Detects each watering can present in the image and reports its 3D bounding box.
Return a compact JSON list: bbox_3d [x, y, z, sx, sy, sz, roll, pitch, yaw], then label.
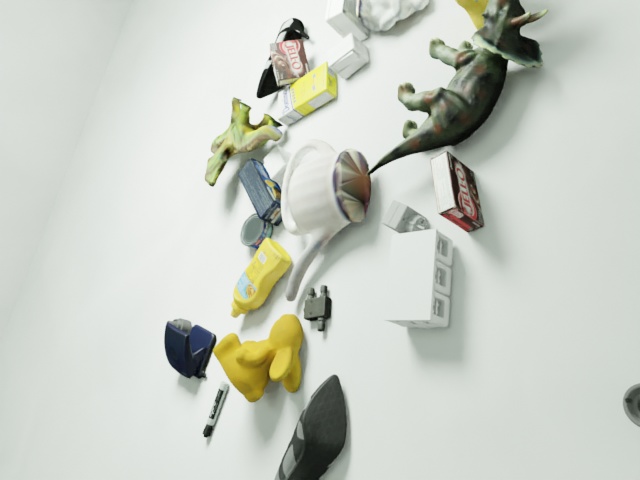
[{"bbox_3d":[0.003,-0.054,1.065,0.223,0.103,0.352,-14,70,41],"label":"watering can"}]

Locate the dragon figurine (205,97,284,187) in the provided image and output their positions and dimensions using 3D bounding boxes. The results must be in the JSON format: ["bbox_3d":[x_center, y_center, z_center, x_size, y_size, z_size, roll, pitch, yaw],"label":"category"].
[{"bbox_3d":[-0.216,-0.237,1.348,0.241,0.121,0.417,-55,27,11],"label":"dragon figurine"}]

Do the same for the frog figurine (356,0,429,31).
[{"bbox_3d":[0.168,-0.543,1.177,0.159,0.120,0.140,6,61,10],"label":"frog figurine"}]
